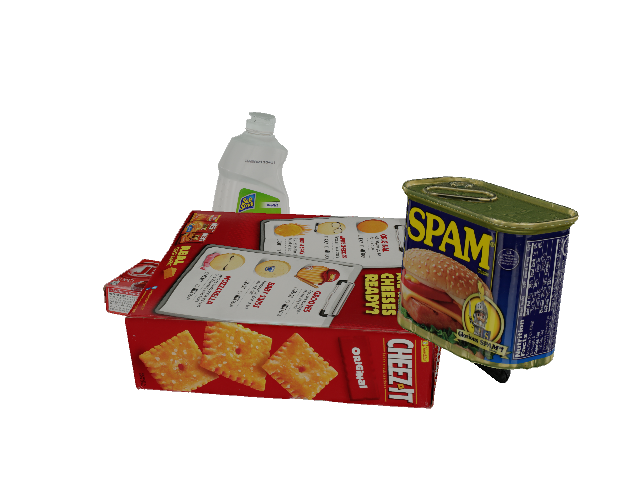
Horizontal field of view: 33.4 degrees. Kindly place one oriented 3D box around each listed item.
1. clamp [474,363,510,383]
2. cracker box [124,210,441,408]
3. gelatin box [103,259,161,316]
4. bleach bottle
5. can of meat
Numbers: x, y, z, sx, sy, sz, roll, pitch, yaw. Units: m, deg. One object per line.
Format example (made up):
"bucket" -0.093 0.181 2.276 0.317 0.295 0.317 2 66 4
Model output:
"clamp" 0.137 0.097 1.158 0.120 0.171 0.039 4 -44 -6
"cracker box" -0.015 0.047 0.792 0.214 0.072 0.164 3 29 10
"gelatin box" -0.138 0.045 0.958 0.089 0.030 0.073 9 21 18
"bleach bottle" -0.072 -0.016 1.188 0.102 0.251 0.068 -1 18 -31
"can of meat" 0.088 0.016 0.593 0.057 0.084 0.102 -8 20 -34
